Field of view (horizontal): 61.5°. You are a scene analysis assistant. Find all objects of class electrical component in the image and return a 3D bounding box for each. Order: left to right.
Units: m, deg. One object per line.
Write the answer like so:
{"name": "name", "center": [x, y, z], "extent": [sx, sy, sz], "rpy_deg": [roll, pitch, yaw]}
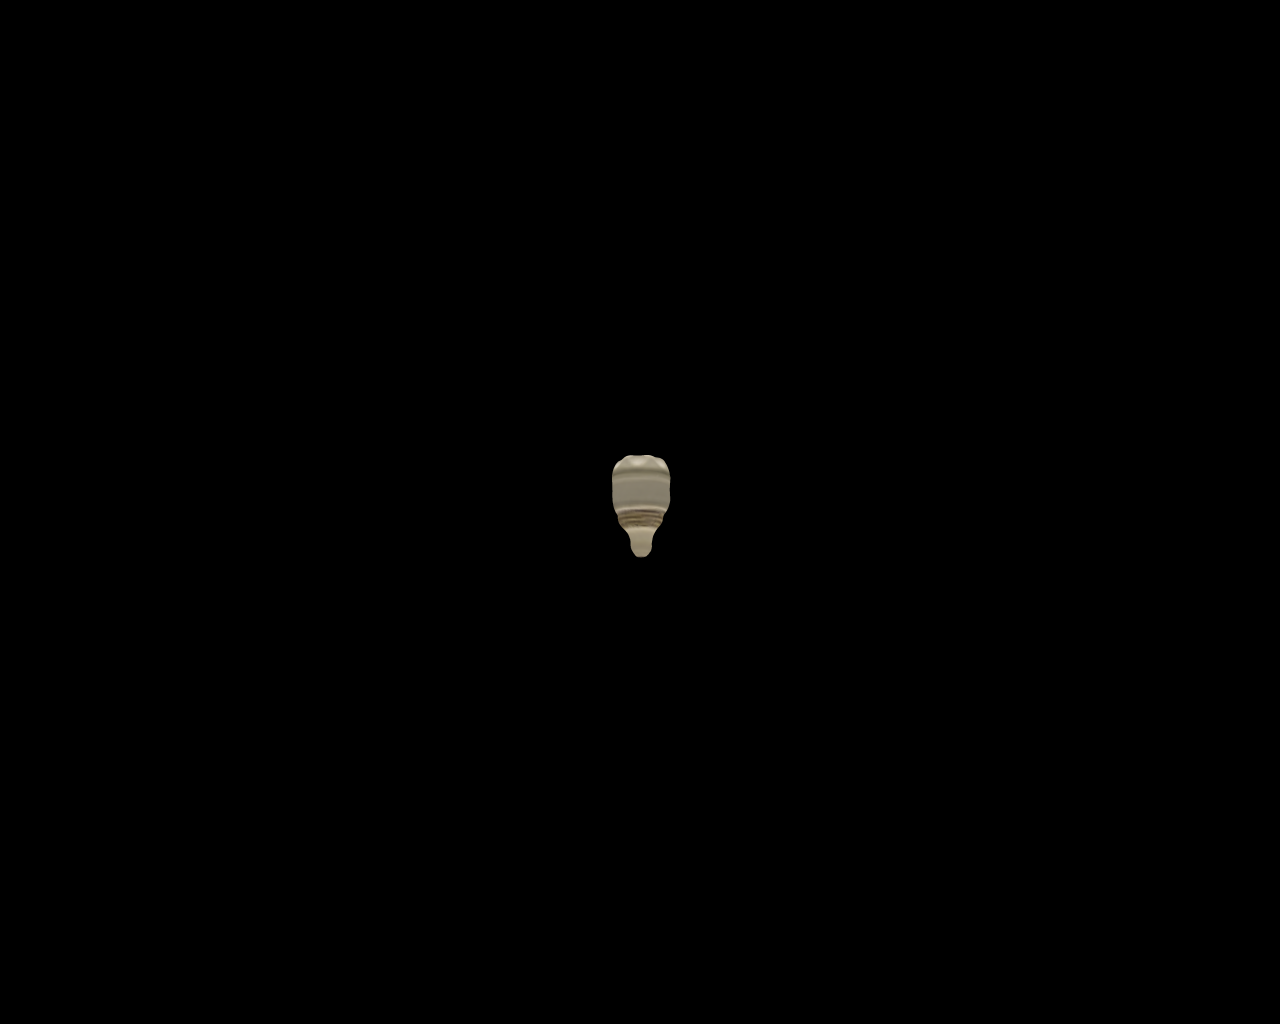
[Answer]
{"name": "electrical component", "center": [0.001, -0.003, 0.650], "extent": [0.035, 0.061, 0.035], "rpy_deg": [0, -9, 0]}
